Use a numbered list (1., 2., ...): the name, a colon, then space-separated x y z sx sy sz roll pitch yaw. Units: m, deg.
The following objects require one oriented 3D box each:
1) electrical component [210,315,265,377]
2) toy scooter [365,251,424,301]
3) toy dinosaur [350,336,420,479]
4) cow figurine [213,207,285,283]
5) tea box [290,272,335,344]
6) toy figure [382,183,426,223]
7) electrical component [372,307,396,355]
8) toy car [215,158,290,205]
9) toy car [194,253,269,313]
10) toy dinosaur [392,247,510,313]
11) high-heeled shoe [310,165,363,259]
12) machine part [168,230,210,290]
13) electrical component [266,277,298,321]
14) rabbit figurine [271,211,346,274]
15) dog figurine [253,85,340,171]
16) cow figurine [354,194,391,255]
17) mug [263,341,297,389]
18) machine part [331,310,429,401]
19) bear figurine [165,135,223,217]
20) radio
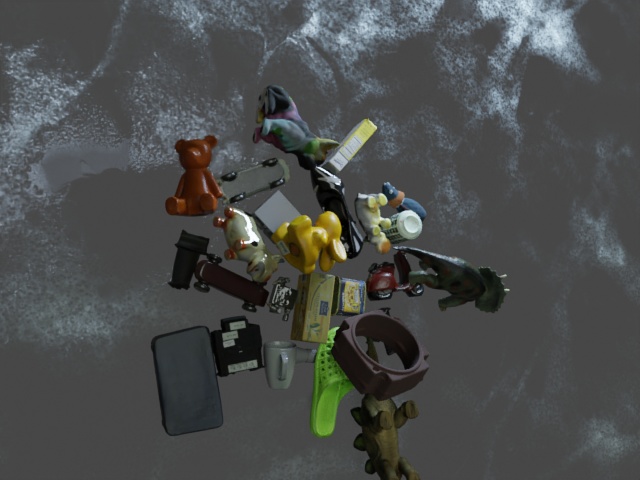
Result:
1. electrical component: -0.197 0.249 1.281 0.115 0.058 0.134 -4 83 -25
2. toy scooter: 0.198 0.093 1.458 0.184 0.075 0.135 -4 84 -26
3. toy dinosaur: 0.146 0.441 1.314 0.105 0.198 0.471 7 72 -23
4. cow figurine: -0.167 0.017 1.292 0.127 0.085 0.195 4 51 -48
5. tea box: -0.019 0.170 1.343 0.068 0.098 0.169 11 79 -20
6. toy figure: 0.229 -0.102 1.506 0.154 0.064 0.058 34 87 -15
7. electrical component: 0.169 0.245 1.437 0.075 0.048 0.119 -21 91 -23
8. toy car: -0.170 -0.149 1.354 0.202 0.056 0.073 -23 97 -22
9. toy car: -0.212 0.106 1.290 0.202 0.053 0.089 30 67 -33
10. toy dinosaur: 0.368 0.101 1.433 0.404 0.192 0.131 29 57 -46
11. high-heeled shoe: 0.034 -0.067 1.381 0.248 0.086 0.145 50 33 -26
12. machine part: -0.313 0.051 1.270 0.084 0.039 0.139 21 75 -15
13. electrical component: -0.096 0.143 1.344 0.078 0.045 0.102 26 73 -16
14. rabbit figurine: -0.003 -0.004 1.302 0.162 0.122 0.173 52 48 -1
15. dog figurine: -0.058 -0.286 1.396 0.219 0.108 0.191 13 74 -25
16. cow figurine: 0.138 -0.043 1.452 0.068 0.098 0.167 -21 108 -32
17. mug: -0.094 0.306 1.292 0.081 0.110 0.107 0 95 -22
18. machine part: 0.145 0.268 1.288 0.201 0.087 0.202 -7 46 -39
19. bear figurine: -0.295 -0.155 1.264 0.120 0.132 0.195 -3 89 3
20. radio: -0.303 0.317 1.219 0.131 0.073 0.229 -8 84 -22
